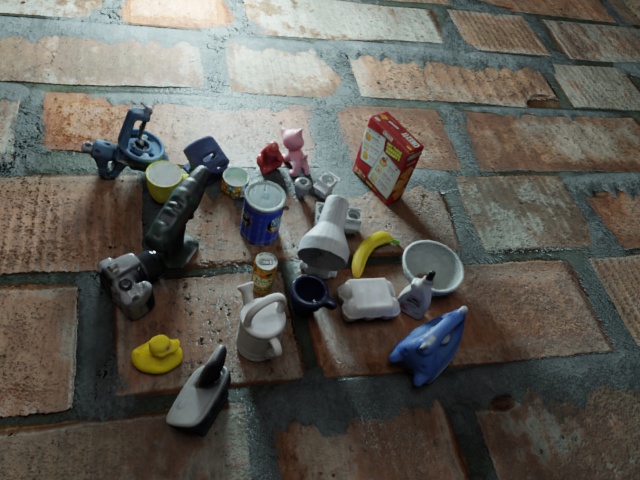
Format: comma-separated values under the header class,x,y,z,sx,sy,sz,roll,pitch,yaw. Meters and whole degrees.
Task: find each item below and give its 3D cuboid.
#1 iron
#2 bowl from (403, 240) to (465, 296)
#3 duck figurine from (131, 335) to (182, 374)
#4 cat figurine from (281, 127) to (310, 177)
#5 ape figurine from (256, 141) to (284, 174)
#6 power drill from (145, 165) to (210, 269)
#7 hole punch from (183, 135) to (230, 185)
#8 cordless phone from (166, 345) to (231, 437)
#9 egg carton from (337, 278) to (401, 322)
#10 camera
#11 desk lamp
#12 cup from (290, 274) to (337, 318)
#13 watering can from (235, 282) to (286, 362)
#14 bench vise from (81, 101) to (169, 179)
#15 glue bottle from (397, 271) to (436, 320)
class,x,y,z,sx,sy,sz,roll,pitch,yaw
iron,0.283,0.220,1.344,0.118,0.141,0.259,42,54,18
bowl,0.286,0.086,1.495,0.167,0.075,0.167,8,51,-9
duck figurine,-0.341,0.231,1.200,0.105,0.086,0.077,-3,53,-17
cat figurine,-0.069,-0.264,1.647,0.067,0.118,0.127,-16,58,-25
ape figurine,-0.139,-0.242,1.627,0.078,0.092,0.076,9,51,-8
power drill,-0.327,-0.039,1.338,0.075,0.208,0.230,23,50,4
hole punch,-0.307,-0.218,1.562,0.101,0.091,0.109,39,53,17
cordless phone,-0.232,0.289,1.119,0.094,0.185,0.148,22,50,3
egg carton,0.118,0.148,1.403,0.150,0.069,0.107,-2,53,-17
camera,-0.410,0.081,1.290,0.137,0.101,0.143,-32,66,-33
desk lamp,0.013,0.005,1.393,0.118,0.213,0.203,16,50,-2
cup,-0.019,0.147,1.349,0.117,0.095,0.092,26,50,6
watering can,-0.129,0.170,1.235,0.172,0.194,0.101,37,52,15
bench vise,-0.488,-0.245,1.450,0.208,0.220,0.121,-20,60,-27
glue bottle,0.242,0.125,1.387,0.078,0.173,0.037,28,51,8
